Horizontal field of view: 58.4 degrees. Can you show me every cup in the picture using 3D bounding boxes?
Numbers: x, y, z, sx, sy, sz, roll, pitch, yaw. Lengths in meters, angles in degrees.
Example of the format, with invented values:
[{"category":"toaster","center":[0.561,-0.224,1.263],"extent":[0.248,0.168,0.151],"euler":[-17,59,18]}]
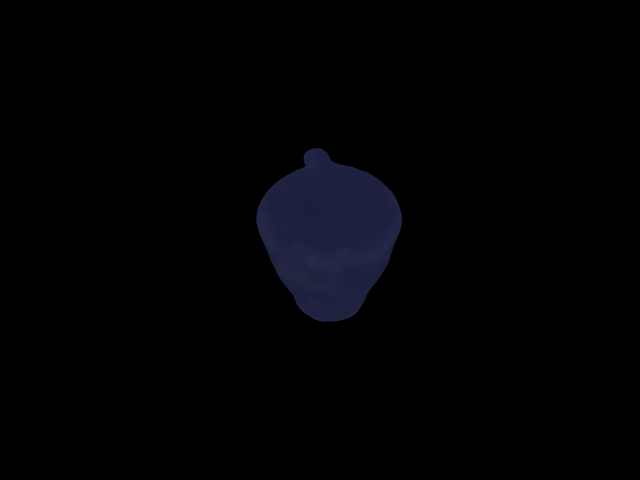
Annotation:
[{"category":"cup","center":[0.004,0.001,0.400],"extent":[0.092,0.095,0.117],"euler":[-7,47,-6]}]
